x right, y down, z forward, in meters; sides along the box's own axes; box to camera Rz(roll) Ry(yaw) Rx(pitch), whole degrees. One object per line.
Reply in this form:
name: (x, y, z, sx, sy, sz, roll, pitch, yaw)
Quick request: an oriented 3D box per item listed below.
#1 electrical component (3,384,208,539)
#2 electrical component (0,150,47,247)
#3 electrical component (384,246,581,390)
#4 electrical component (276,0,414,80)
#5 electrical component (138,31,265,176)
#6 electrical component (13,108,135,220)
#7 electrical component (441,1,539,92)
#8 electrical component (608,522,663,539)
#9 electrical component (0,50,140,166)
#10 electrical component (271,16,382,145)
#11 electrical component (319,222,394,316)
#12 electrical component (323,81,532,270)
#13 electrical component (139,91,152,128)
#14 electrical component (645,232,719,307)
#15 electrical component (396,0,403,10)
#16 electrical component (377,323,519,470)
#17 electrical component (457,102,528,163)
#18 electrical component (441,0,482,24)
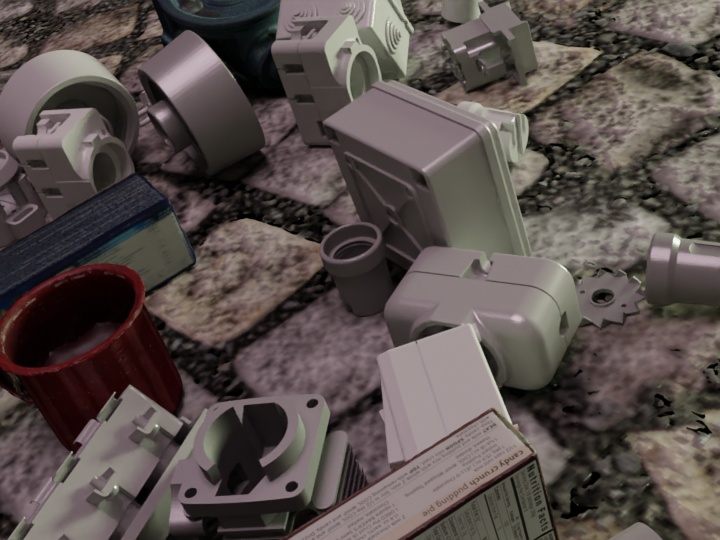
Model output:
electrical component: (-0.130, 0.122, 0.541, 0.079, 0.063, 0.121, -43, 13, 47)
electrical component: (-0.294, -0.059, 0.866, 0.078, 0.057, 0.058, 15, 48, 38)
electrical component: (0.065, 0.029, 0.592, 0.095, 0.053, 0.059, 7, 44, 32)
electrical component: (-0.012, -0.191, 0.876, 0.100, 0.100, 0.048, -2, 71, 22)
electrical component: (-0.130, -0.123, 0.836, 0.060, 0.108, 0.108, -36, 39, -12)
electrical component: (-0.211, -0.073, 0.818, 0.056, 0.089, 0.050, 1, 41, 26)
electrical component: (0.100, -0.175, 0.848, 0.064, 0.042, 0.081, -21, 36, 1)
electrical component: (0.092, 0.143, 0.441, 0.081, 0.043, 0.043, -27, 37, -10)
electrical component: (-0.232, -0.117, 0.874, 0.108, 0.108, 0.060, -34, 45, -19)
electrical component: (-0.021, -0.144, 0.822, 0.056, 0.089, 0.050, 5, 43, 29)
electrical component: (0.000, 0.000, 0.665, 0.040, 0.046, 0.040, -12, 37, 9)
electrical component: (0.041, -0.048, 0.656, 0.056, 0.108, 0.109, -36, 39, -18)
electrical component: (-0.163, -0.145, 0.925, 0.077, 0.047, 0.066, -37, 40, -22)
electrical component: (0.182, 0.001, 0.587, 0.046, 0.040, 0.040, 7, 43, 22)
electrical component: (-0.012, -0.231, 0.966, 0.077, 0.047, 0.066, 20, 51, 41)
electrical component: (0.042, 0.076, 0.534, 0.061, 0.061, 0.096, -19, 36, 2)
electrical component: (0.090, -0.095, 0.754, 0.046, 0.040, 0.040, 13, 47, 28)
electrical component: (0.090, -0.246, 0.924, 0.044, 0.065, 0.044, 2, 34, -2)
